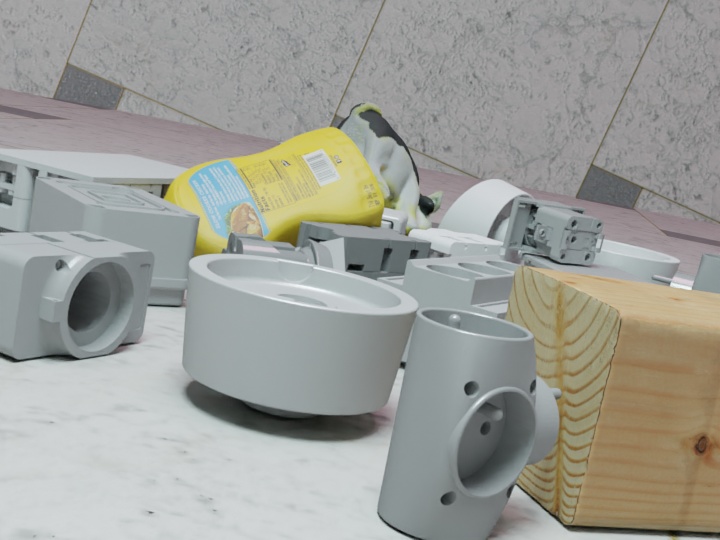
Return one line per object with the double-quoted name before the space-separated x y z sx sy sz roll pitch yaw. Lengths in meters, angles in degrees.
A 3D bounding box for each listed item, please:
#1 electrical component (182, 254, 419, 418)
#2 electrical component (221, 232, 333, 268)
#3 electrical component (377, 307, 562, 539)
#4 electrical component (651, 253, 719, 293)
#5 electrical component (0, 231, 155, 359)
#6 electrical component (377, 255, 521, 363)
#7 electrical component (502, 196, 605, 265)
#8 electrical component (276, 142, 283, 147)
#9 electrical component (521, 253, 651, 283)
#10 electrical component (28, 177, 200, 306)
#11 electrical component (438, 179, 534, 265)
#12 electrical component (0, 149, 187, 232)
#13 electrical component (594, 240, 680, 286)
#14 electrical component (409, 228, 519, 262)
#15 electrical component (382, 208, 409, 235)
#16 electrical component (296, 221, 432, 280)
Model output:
"electrical component" -0.031 0.034 0.503 0.108 0.060 0.108 11 9 -2
"electrical component" -0.051 0.008 0.654 0.057 0.058 0.078 5 10 -19
"electrical component" 0.049 0.057 0.407 0.079 0.077 0.044 3 11 -40
"electrical component" 0.276 0.024 0.883 0.079 0.077 0.043 15 10 26
"electrical component" -0.149 0.011 0.536 0.056 0.050 0.089 16 10 28
"electrical component" 0.072 0.027 0.661 0.079 0.063 0.121 16 11 30
"electrical component" 0.160 -0.031 0.878 0.081 0.042 0.064 3 16 -37
"electrical component" -0.077 -0.064 0.953 0.064 0.099 0.099 16 8 -9
"electrical component" 0.181 0.023 0.863 0.100 0.048 0.100 8 9 -16
"electrical component" -0.161 -0.019 0.688 0.078 0.057 0.113 4 11 -36
"electrical component" 0.124 -0.038 1.032 0.064 0.099 0.099 26 16 36
"electrical component" -0.197 -0.053 0.842 0.105 0.060 0.186 15 10 22
"electrical component" 0.227 0.009 0.967 0.108 0.060 0.108 11 9 -2
"electrical component" 0.081 -0.004 0.907 0.089 0.050 0.056 2 13 -45
"electrical component" -0.014 -0.024 0.879 0.096 0.061 0.061 12 9 6
"electrical component" 0.000 0.000 0.766 0.089 0.055 0.050 3 12 -43
